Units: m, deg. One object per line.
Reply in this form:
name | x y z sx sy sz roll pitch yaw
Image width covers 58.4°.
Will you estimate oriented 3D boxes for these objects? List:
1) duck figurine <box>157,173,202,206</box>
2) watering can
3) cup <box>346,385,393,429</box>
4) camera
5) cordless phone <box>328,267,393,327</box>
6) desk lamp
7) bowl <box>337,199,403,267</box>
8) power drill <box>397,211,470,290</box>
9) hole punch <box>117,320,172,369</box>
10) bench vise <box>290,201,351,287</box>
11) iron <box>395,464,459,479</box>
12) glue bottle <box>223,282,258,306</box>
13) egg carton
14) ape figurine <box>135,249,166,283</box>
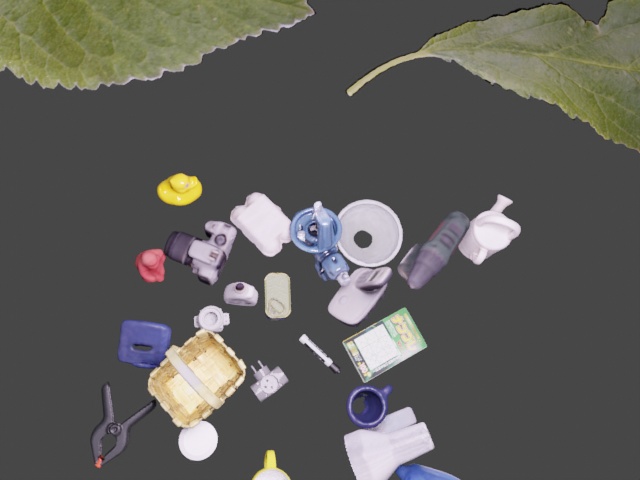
duck figurine | -0.334 -0.128 1.352 0.104 0.086 0.077 -9 77 -10
watering can | 0.411 -0.027 1.378 0.101 0.194 0.173 4 75 -7
cup | 0.107 0.364 1.285 0.118 0.095 0.091 -35 83 -15
camera | -0.277 0.014 1.316 0.137 0.100 0.143 22 74 -2
cordless phone | 0.098 0.122 1.299 0.094 0.185 0.148 36 74 2
desk lamp | 0.144 0.434 1.211 0.203 0.213 0.118 -20 79 -12
bowl | 0.112 -0.009 1.392 0.167 0.074 0.167 2 75 -8
power drill | 0.253 0.041 1.330 0.075 0.208 0.230 38 74 3
hole punch | -0.381 0.228 1.251 0.109 0.091 0.101 8 75 -6
bench vise | 0.020 -0.004 1.302 0.207 0.219 0.121 42 74 4
iron | 0.285 0.570 1.234 0.258 0.141 0.119 16 74 -4
glue bottle | -0.175 0.115 1.267 0.078 0.173 0.037 8 75 -6
egg carton | -0.134 -0.038 1.367 0.150 0.069 0.107 44 74 4
ape figurine | -0.383 0.052 1.295 0.076 0.092 0.078 36 74 2
